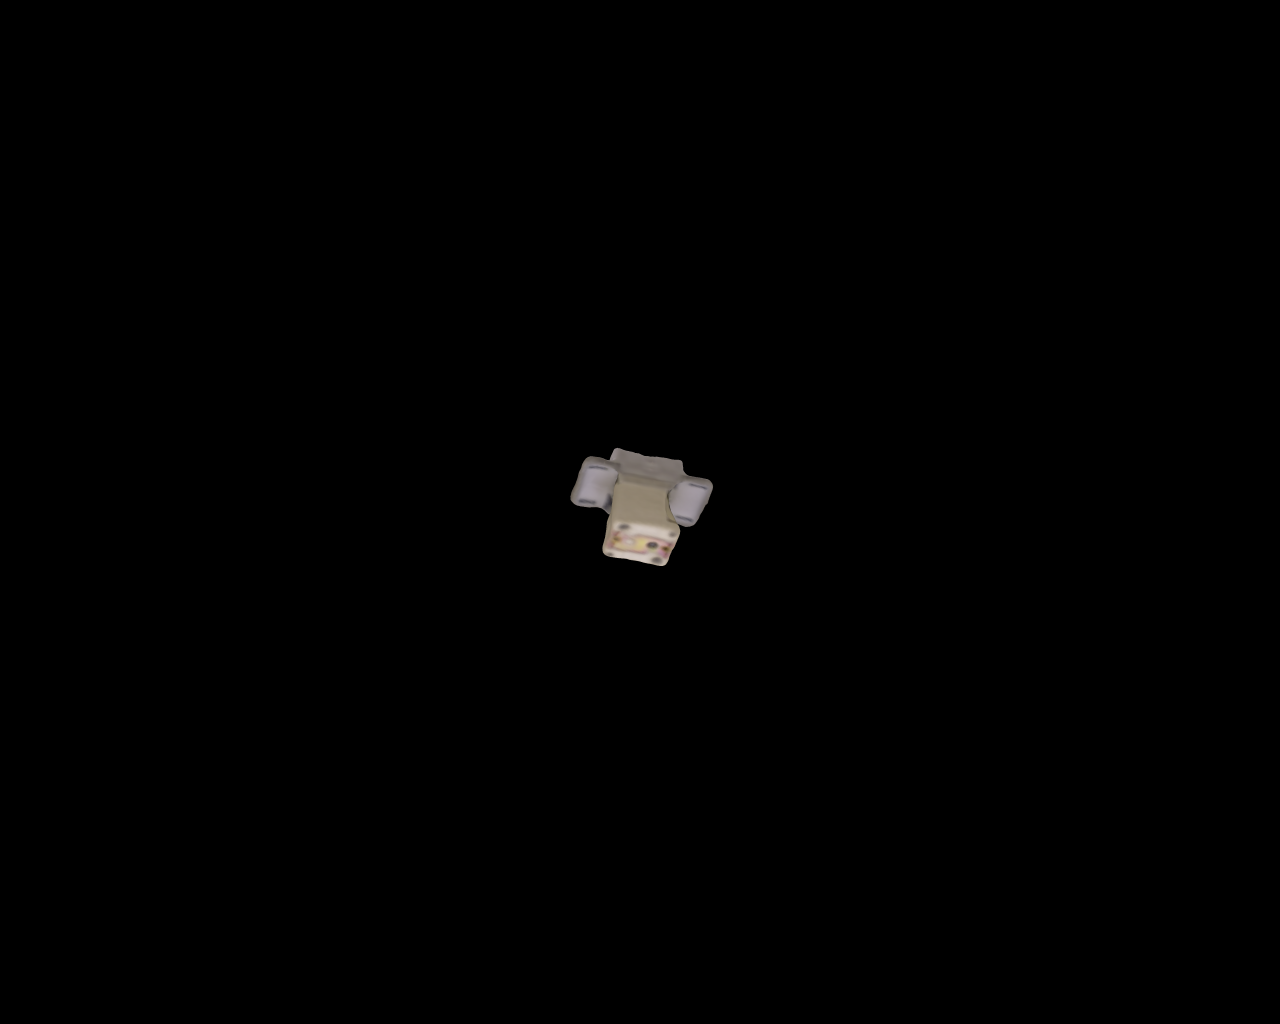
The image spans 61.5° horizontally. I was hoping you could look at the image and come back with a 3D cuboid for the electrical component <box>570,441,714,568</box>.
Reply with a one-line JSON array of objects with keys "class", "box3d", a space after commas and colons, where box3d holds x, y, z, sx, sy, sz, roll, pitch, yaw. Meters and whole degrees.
[{"class": "electrical component", "box3d": [0.001, -0.003, 0.650, 0.081, 0.064, 0.042, 10, -43, -11]}]
